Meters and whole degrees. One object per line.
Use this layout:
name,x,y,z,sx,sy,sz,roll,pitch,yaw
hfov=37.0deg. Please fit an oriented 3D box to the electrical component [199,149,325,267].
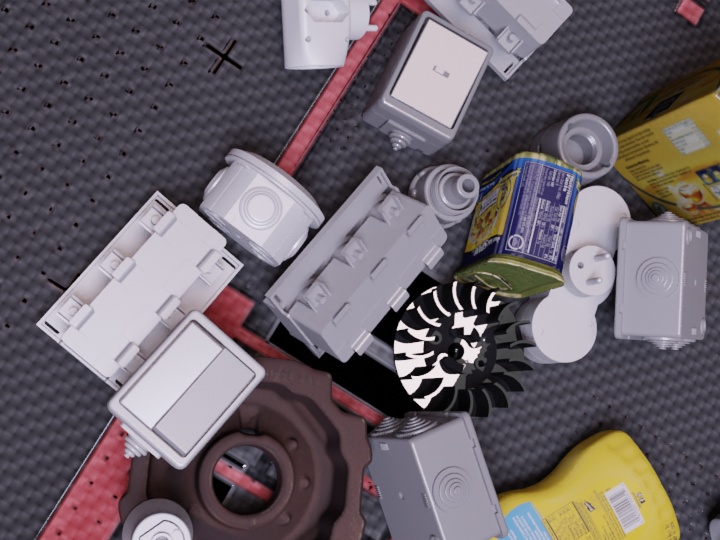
electrical component,-0.069,-0.042,0.741,0.080,0.080,0.051,38,81,-8

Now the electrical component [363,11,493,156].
electrical component,0.048,-0.131,0.790,0.062,0.061,0.096,27,78,-10

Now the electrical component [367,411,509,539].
electrical component,0.047,0.147,0.740,0.048,0.100,0.099,-19,91,-25

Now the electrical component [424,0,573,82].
electrical component,0.097,-0.216,0.812,0.121,0.063,0.078,44,75,-6

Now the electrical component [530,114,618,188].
electrical component,0.165,-0.090,0.823,0.055,0.047,0.055,2,83,-15

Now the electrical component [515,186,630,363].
electrical component,0.165,0.002,0.799,0.052,0.074,0.138,23,79,-11

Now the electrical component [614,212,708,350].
electrical component,0.227,0.009,0.800,0.048,0.100,0.099,2,87,29

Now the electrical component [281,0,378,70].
electrical component,-0.020,-0.187,0.786,0.079,0.043,0.077,-8,99,-34

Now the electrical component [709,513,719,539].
electrical component,0.311,0.212,0.804,0.064,0.099,0.099,-29,92,-10

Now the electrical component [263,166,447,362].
electrical component,0.000,0.000,0.755,0.121,0.063,0.078,-50,138,-14

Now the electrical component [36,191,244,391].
electrical component,-0.145,0.015,0.722,0.079,0.063,0.121,41,76,-7

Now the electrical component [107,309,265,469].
electrical component,-0.113,0.079,0.670,0.062,0.061,0.096,42,75,-4

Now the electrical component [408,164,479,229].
electrical component,0.066,-0.056,0.785,0.048,0.062,0.048,2,84,-19

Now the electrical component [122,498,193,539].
electrical component,-0.122,0.163,0.654,0.044,0.065,0.044,2,81,-12
